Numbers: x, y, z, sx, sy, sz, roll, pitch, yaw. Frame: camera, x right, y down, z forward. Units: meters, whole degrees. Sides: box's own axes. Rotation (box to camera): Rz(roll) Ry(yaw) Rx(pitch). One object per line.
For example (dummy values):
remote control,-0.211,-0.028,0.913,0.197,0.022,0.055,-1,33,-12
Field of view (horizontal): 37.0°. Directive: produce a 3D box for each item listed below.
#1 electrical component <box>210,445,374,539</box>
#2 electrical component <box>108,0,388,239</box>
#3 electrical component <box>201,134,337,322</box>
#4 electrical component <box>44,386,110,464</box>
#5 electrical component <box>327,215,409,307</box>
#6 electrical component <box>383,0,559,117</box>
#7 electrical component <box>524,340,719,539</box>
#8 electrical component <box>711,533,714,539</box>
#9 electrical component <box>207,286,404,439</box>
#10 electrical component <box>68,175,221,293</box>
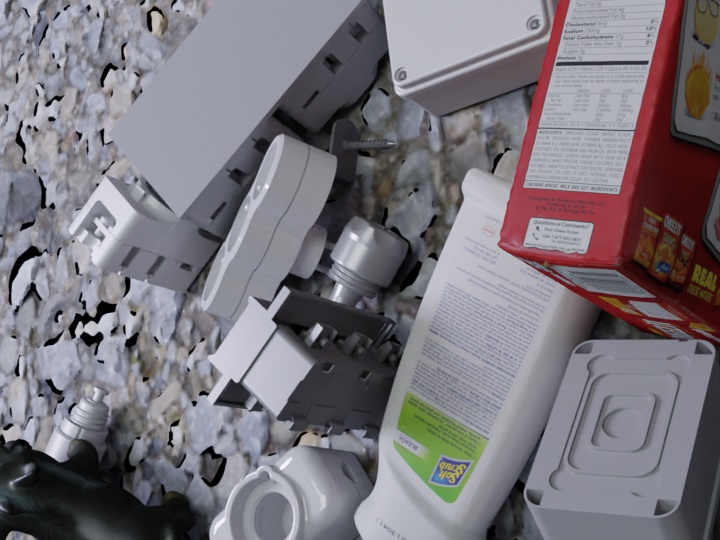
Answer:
electrical component,-0.044,0.154,0.666,0.095,0.059,0.053,-43,59,16
electrical component,-0.073,-0.126,0.746,0.186,0.060,0.105,-49,55,7
electrical component,-0.046,-0.017,0.708,0.138,0.074,0.052,-60,18,30
electrical component,-0.205,0.123,0.790,0.040,0.040,0.078,25,92,35
electrical component,0.000,0.000,0.687,0.043,0.043,0.062,33,98,34
electrical component,0.073,-0.166,0.674,0.109,0.056,0.108,-16,69,29
electrical component,0.137,0.094,0.535,0.078,0.057,0.113,-3,41,33
electrical component,0.146,0.140,0.557,0.078,0.040,0.040,-2,77,33
electrical component,-0.023,0.060,0.638,0.063,0.121,0.078,41,101,31
electrical component,-0.149,-0.027,0.762,0.055,0.089,0.050,-52,57,11
